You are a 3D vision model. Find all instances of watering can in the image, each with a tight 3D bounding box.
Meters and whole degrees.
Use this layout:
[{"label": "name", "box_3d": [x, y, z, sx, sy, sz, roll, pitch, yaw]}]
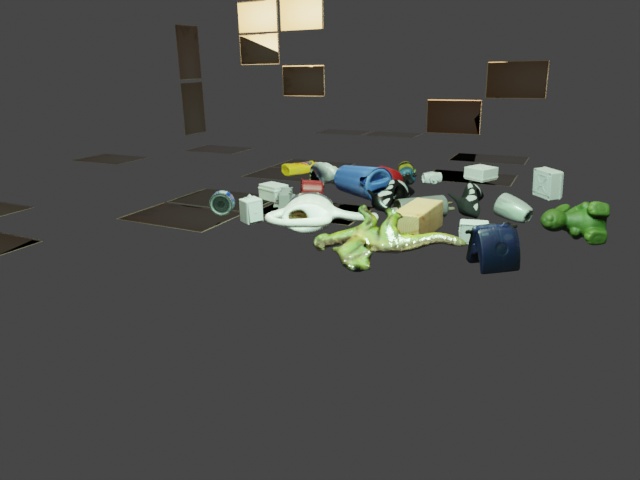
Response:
[{"label": "watering can", "box_3d": [0.005, -0.081, 1.612, 0.347, 0.102, 0.227, -2, 18, 4]}]

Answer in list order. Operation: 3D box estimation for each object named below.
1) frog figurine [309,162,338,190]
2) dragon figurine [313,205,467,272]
[{"label": "frog figurine", "box_3d": [0.039, -0.285, 2.193, 0.161, 0.122, 0.137, -25, 8, -28]}, {"label": "dragon figurine", "box_3d": [0.153, 0.020, 1.373, 0.411, 0.120, 0.247, 12, 39, 38]}]
